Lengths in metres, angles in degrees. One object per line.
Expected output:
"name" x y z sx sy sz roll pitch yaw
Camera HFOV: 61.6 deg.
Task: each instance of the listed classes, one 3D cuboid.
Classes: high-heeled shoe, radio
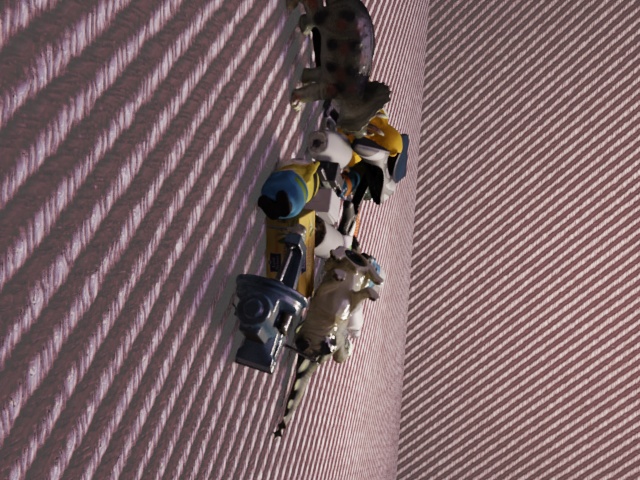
"high-heeled shoe" 0.115 -0.156 1.261 0.248 0.086 0.145 3 117 -54
"radio" 0.200 -0.233 1.522 0.229 0.073 0.131 -41 135 -69

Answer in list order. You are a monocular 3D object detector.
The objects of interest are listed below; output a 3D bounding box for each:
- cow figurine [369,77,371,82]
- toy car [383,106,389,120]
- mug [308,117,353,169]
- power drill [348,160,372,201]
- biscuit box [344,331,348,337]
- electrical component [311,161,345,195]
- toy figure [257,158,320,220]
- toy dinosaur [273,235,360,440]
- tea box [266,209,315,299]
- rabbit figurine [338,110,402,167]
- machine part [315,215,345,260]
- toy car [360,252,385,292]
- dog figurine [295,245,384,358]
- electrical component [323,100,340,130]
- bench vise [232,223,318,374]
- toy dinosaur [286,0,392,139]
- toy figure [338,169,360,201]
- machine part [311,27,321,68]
"cow figurine" 0.075 -0.399 1.283 0.194 0.085 0.127 37 33 -57
"toy car" 0.121 -0.364 1.439 0.201 0.056 0.073 42 51 -42
"mug" 0.018 -0.213 1.169 0.107 0.081 0.109 3 91 -67
"power drill" 0.134 -0.219 1.560 0.207 0.086 0.232 63 33 -69
"biscuit box" 0.057 0.211 1.444 0.202 0.059 0.062 -25 117 -71
"electrical component" 0.005 -0.141 1.154 0.119 0.075 0.048 53 45 -62
"toy figure" -0.055 -0.086 0.953 0.180 0.082 0.089 -66 167 -59
"toy dinosaur" 0.005 0.201 1.172 0.198 0.105 0.471 56 51 -67
"tea box" -0.054 0.031 1.004 0.098 0.068 0.169 -41 134 -69
"rabbit figurine" 0.125 -0.260 1.355 0.122 0.173 0.162 -15 113 -69
"machine part" -0.002 -0.003 1.157 0.243 0.079 0.079 31 64 -73
"toy car" 0.128 0.103 1.492 0.161 0.103 0.109 -42 -146 56
"dog figurine" 0.020 0.120 1.045 0.190 0.121 0.172 -54 -178 25
"electrical component" 0.034 -0.303 1.265 0.078 0.045 0.102 37 51 -37
"bench vise" -0.068 0.091 0.883 0.223 0.129 0.240 60 46 -60
"toy dinosaur" 0.043 -0.363 1.011 0.131 0.192 0.404 -64 154 -56
"toy figure" 0.060 -0.139 1.364 0.064 0.058 0.154 55 28 -4
"machine part" 0.010 -0.384 1.120 0.039 0.084 0.138 -28 115 -41
